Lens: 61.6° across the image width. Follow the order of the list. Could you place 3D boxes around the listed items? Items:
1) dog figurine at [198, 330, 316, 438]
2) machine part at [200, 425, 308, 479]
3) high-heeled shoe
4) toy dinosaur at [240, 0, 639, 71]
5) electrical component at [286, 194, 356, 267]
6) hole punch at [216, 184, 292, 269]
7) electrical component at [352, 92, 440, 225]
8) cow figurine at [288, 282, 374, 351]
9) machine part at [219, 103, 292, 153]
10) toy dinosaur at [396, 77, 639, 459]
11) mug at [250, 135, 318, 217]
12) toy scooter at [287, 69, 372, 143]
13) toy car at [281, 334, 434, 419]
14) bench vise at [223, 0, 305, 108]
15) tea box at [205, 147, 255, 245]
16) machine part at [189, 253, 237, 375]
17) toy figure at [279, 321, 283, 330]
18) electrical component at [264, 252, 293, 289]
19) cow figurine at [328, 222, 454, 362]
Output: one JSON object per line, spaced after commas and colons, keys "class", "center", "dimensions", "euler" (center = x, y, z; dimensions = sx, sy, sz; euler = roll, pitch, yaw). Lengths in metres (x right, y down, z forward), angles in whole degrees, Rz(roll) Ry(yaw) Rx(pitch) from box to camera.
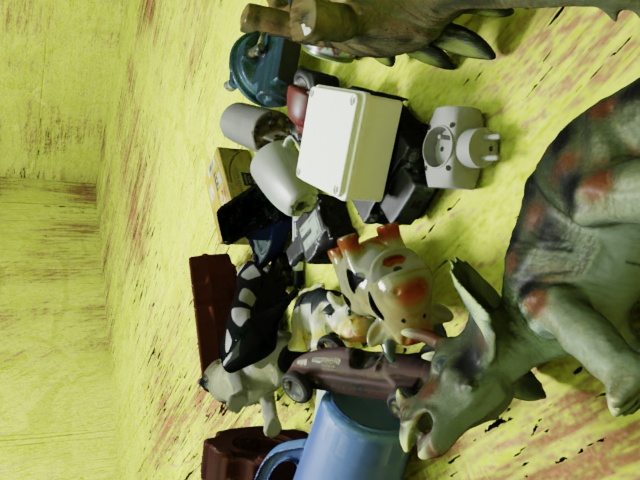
{"class": "dog figurine", "center": [-0.102, 0.193, 0.844], "dimensions": [0.121, 0.172, 0.191], "euler": [55, 162, -23]}
{"class": "machine part", "center": [-0.081, 0.311, 0.764], "dimensions": [0.179, 0.179, 0.056], "euler": [-4, 82, 61]}
{"class": "high-heeled shoe", "center": [-0.112, 0.112, 0.795], "dimensions": [0.145, 0.086, 0.249], "euler": [-47, 18, -15]}
{"class": "toy dinosaur", "center": [0.062, -0.219, 0.498], "dimensions": [0.472, 0.198, 0.105], "euler": [38, 121, 55]}
{"class": "electrical component", "center": [-0.002, -0.002, 0.753], "dimensions": [0.119, 0.048, 0.075], "euler": [-55, 43, 45]}
{"class": "hole punch", "center": [-0.097, -0.027, 0.892], "dimensions": [0.116, 0.092, 0.142], "euler": [-34, 35, 9]}
{"class": "electrical component", "center": [0.080, -0.082, 0.604], "dimensions": [0.114, 0.058, 0.134], "euler": [-65, 36, 39]}
{"class": "cow figurine", "center": [0.018, 0.097, 0.701], "dimensions": [0.167, 0.068, 0.098], "euler": [-26, 59, 56]}
{"class": "machine part", "center": [-0.112, -0.194, 0.930], "dimensions": [0.243, 0.079, 0.079], "euler": [32, 117, 58]}
{"class": "toy dinosaur", "center": [0.188, -0.008, 0.362], "dimensions": [0.192, 0.131, 0.404], "euler": [48, 123, 50]}
{"class": "mug", "center": [-0.042, -0.095, 0.810], "dimensions": [0.109, 0.081, 0.107], "euler": [-55, 54, 34]}
{"class": "toy scooter", "center": [0.007, -0.150, 0.723], "dimensions": [0.184, 0.075, 0.135], "euler": [41, 124, 49]}
{"class": "toy car", "center": [0.045, 0.136, 0.564], "dimensions": [0.202, 0.089, 0.053], "euler": [-2, 116, 39]}
{"class": "bench vise", "center": [-0.089, -0.302, 0.853], "dimensions": [0.241, 0.129, 0.223], "euler": [-8, 81, 55]}
{"class": "tea box", "center": [-0.163, -0.084, 1.023], "dimensions": [0.098, 0.068, 0.170], "euler": [-55, 44, 45]}
{"class": "machine part", "center": [-0.190, 0.138, 0.996], "dimensions": [0.202, 0.087, 0.200], "euler": [-126, 33, -67]}
{"class": "toy figure", "center": [-0.102, 0.108, 0.922], "dimensions": [0.064, 0.057, 0.155], "euler": [-35, 50, 14]}
{"class": "electrical component", "center": [-0.069, 0.056, 0.898], "dimensions": [0.094, 0.021, 0.063], "euler": [53, 134, 47]}
{"class": "cow figurine", "center": [0.066, 0.050, 0.554], "dimensions": [0.195, 0.085, 0.127], "euler": [134, 117, -81]}
